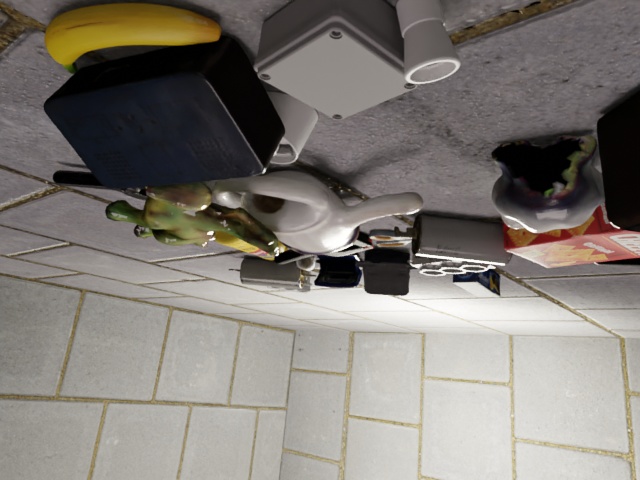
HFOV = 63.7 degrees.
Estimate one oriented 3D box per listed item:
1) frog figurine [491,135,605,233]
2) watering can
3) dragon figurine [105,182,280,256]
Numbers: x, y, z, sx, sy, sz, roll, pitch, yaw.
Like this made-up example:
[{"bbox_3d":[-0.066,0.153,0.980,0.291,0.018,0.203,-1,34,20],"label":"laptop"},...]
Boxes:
[{"bbox_3d":[0.297,-0.051,0.654,0.136,0.125,0.157,-22,142,21],"label":"frog figurine"},{"bbox_3d":[0.002,-0.040,0.796,0.348,0.105,0.221,9,167,24],"label":"watering can"},{"bbox_3d":[-0.172,-0.020,0.791,0.244,0.123,0.405,24,169,18],"label":"dragon figurine"}]
